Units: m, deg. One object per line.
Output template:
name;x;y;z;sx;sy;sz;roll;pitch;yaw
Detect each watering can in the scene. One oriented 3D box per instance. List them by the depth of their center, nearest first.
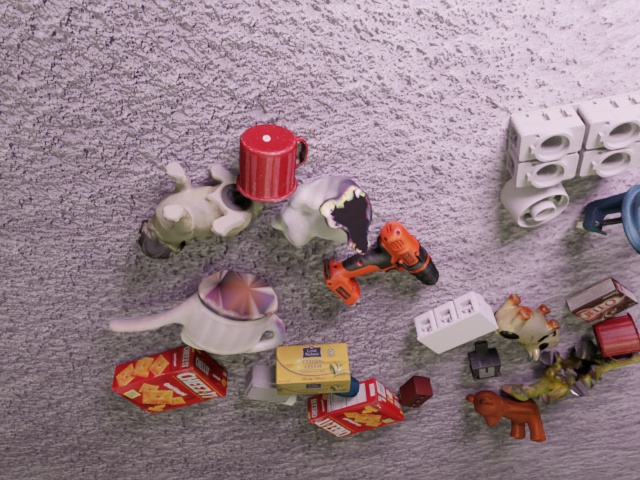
watering can;-0.225;0.151;1.011;0.347;0.106;0.219;12;134;-18

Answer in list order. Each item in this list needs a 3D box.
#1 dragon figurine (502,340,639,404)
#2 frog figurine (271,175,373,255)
dragon figurine;0.677;0.346;1.336;0.408;0.124;0.239;-20;153;19
frog figurine;0.003;-0.043;0.848;0.136;0.124;0.159;24;167;-39
